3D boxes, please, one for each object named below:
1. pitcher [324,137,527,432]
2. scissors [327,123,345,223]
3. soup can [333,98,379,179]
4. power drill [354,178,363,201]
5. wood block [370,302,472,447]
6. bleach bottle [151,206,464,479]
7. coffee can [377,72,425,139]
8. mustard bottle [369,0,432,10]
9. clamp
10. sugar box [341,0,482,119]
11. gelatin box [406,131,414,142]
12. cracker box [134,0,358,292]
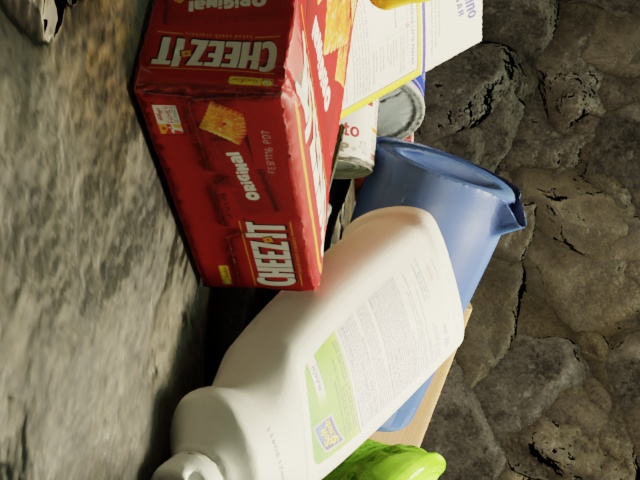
[{"bbox_3d":[0.062,0.035,0.938,0.149,0.145,0.243,-117,-134,-68],"label":"pitcher"},{"bbox_3d":[-0.005,0.001,0.800,0.202,0.016,0.096,106,-3,-67],"label":"scissors"},{"bbox_3d":[0.014,-0.107,0.874,0.068,0.068,0.102,58,36,-77],"label":"soup can"},{"bbox_3d":[0.046,0.013,1.078,0.184,0.057,0.188,-72,175,-71],"label":"power drill"},{"bbox_3d":[0.082,0.142,1.151,0.090,0.091,0.206,-82,-170,-76],"label":"wood block"},{"bbox_3d":[-0.005,0.066,0.564,0.250,0.068,0.102,-32,108,-54],"label":"bleach bottle"},{"bbox_3d":[0.049,-0.173,0.993,0.103,0.103,0.140,81,12,-55],"label":"coffee can"},{"bbox_3d":[0.036,-0.239,0.622,0.096,0.058,0.191,-66,144,-60],"label":"mustard bottle"},{"bbox_3d":[-0.035,0.093,0.628,0.164,0.036,0.210,-11,101,-75],"label":"clamp"},{"bbox_3d":[0.040,-0.151,0.742,0.176,0.048,0.093,-33,136,-30],"label":"sugar box"},{"bbox_3d":[0.049,-0.124,1.063,0.030,0.089,0.073,-51,142,-81],"label":"gelatin box"},{"bbox_3d":[-0.025,-0.105,0.543,0.164,0.072,0.213,80,14,-57],"label":"cracker box"}]
